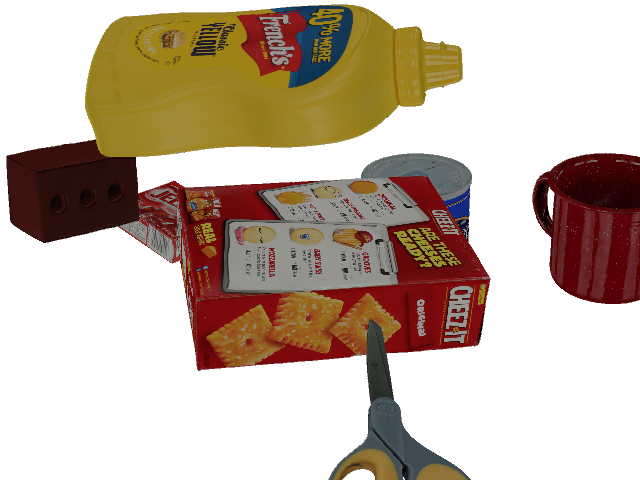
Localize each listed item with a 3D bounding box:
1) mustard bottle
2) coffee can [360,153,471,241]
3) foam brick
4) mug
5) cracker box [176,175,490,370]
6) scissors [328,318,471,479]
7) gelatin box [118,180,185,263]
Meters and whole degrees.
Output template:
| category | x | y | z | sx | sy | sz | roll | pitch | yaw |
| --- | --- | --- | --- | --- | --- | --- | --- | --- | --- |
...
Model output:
| category | x | y | z | sx | sy | sz | roll | pitch | yaw |
| --- | --- | --- | --- | --- | --- | --- | --- | --- | --- |
| mustard bottle | -0.021 | -0.088 | 0.566 | 0.192 | 0.058 | 0.096 | -2 | 40 | 9 |
| coffee can | 0.091 | 0.000 | 1.020 | 0.103 | 0.140 | 0.103 | -2 | 27 | 1 |
| foam brick | -0.177 | -0.037 | 0.761 | 0.078 | 0.053 | 0.051 | -16 | 28 | -35 |
| mug | 0.202 | -0.012 | 0.782 | 0.093 | 0.081 | 0.117 | -25 | 36 | -33 |
| cracker box | 0.001 | 0.020 | 0.826 | 0.213 | 0.072 | 0.164 | -3 | 32 | -11 |
| scissors | 0.055 | 0.112 | 0.621 | 0.096 | 0.016 | 0.201 | 13 | 31 | 8 |
| gelatin box | -0.139 | -0.020 | 1.005 | 0.089 | 0.030 | 0.073 | 31 | 38 | 34 |
